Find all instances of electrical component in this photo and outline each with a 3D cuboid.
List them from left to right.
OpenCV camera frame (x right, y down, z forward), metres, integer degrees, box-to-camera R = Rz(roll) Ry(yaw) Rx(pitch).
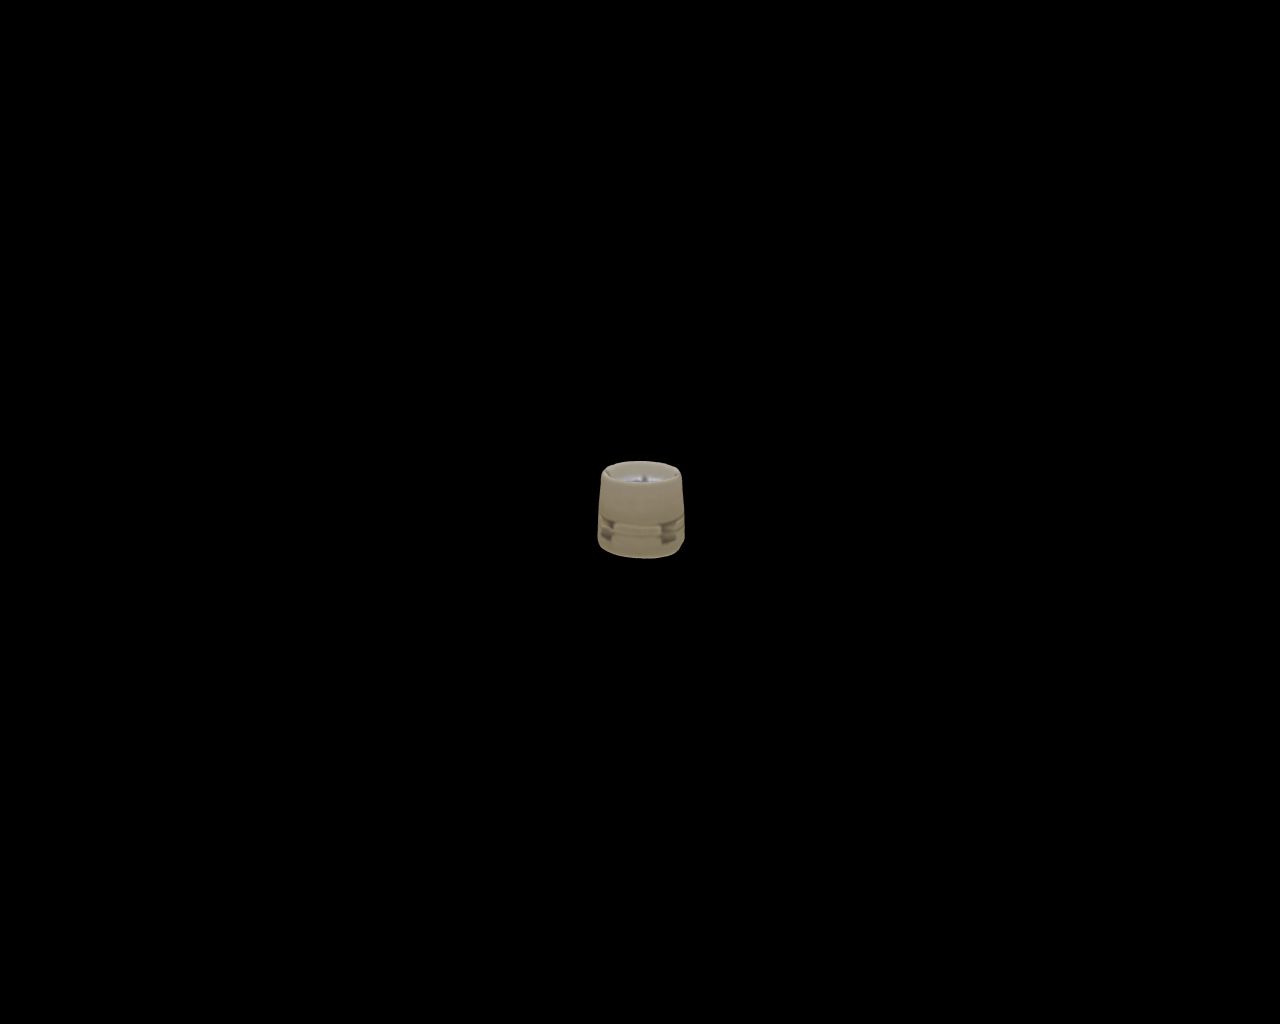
[{"bbox_3d":[0.001,-0.003,0.650,0.055,0.047,0.055,0,18,0],"label":"electrical component"}]
